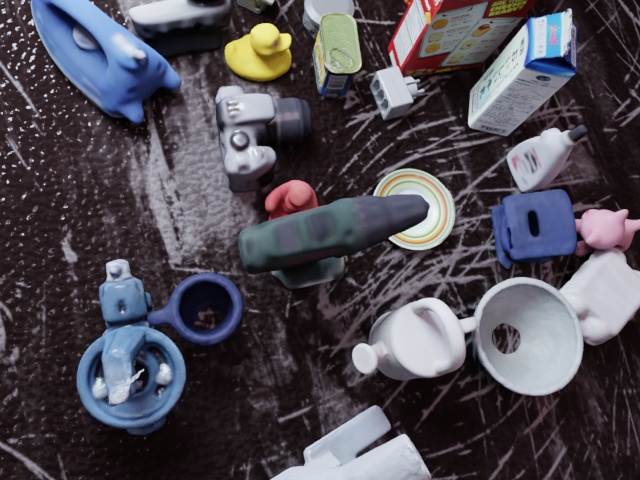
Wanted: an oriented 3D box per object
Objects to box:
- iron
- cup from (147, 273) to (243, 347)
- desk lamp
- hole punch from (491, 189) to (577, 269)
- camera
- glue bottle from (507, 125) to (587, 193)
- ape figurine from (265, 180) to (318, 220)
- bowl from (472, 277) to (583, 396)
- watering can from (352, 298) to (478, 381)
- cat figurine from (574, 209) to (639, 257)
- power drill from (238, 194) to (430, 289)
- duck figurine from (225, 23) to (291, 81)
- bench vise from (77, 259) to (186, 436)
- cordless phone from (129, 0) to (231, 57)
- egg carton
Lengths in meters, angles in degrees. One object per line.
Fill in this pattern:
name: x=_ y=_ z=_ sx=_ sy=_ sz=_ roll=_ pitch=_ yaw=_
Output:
iron: x=-0.322 y=-0.289 z=0.796 sx=0.258 sy=0.141 sz=0.119 roll=40 pitch=72 yaw=1
cup: x=-0.161 y=0.099 z=0.748 sx=0.118 sy=0.095 sz=0.091 roll=-11 pitch=77 yaw=-13
desk lamp: x=0.033 y=0.286 z=0.673 sx=0.203 sy=0.213 sz=0.118 roll=-29 pitch=82 yaw=-17
hole punch: x=0.325 y=-0.017 z=0.876 sx=0.101 sy=0.091 sz=0.108 roll=-1 pitch=75 yaw=-11
camera: x=-0.078 y=-0.157 z=0.829 sx=0.137 sy=0.100 sz=0.143 roll=-8 pitch=77 yaw=-13
glue bottle: x=0.347 y=-0.133 z=0.868 sx=0.037 sy=0.173 sz=0.078 roll=-21 pitch=80 yaw=-15
ape figurine: x=-0.034 y=-0.056 z=0.815 sx=0.078 sy=0.092 sz=0.076 roll=33 pitch=72 yaw=-1
bowl: x=0.289 y=0.142 z=0.835 sx=0.167 sy=0.074 sz=0.167 roll=3 pitch=75 yaw=-10
watering can: x=0.128 y=0.133 z=0.743 sx=0.173 sy=0.194 sz=0.101 roll=-38 pitch=85 yaw=-18
cat figurine: x=0.447 y=-0.017 z=0.885 sx=0.128 sy=0.117 sz=0.067 roll=-5 pitch=76 yaw=-12
power drill: x=0.007 y=0.003 z=0.746 sx=0.230 sy=0.208 sz=0.075 roll=-13 pitch=78 yaw=-14
duck figurine: x=-0.091 y=-0.294 z=0.871 sx=0.105 sy=0.086 sz=0.077 roll=-3 pitch=76 yaw=-12
bench vise: x=-0.235 y=0.126 z=0.660 sx=0.122 sy=0.219 sz=0.207 roll=-28 pitch=82 yaw=-16
cordless phone: x=-0.199 y=-0.352 z=0.813 sx=0.148 sy=0.185 sz=0.094 roll=-20 pitch=80 yaw=-15
egg carton: x=0.431 y=0.085 z=0.880 sx=0.150 sy=0.069 sz=0.107 roll=-43 pitch=86 yaw=-18
